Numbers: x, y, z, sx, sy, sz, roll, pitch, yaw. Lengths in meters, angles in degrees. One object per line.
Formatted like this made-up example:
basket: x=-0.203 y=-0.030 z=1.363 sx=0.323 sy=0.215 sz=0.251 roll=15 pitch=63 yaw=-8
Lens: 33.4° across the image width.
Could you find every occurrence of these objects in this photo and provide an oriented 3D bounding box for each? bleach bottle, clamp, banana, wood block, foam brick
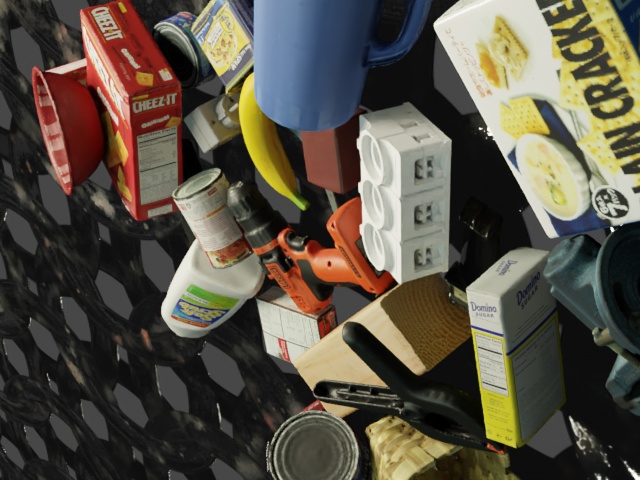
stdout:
bleach bottle: x=-0.151 y=0.079 z=1.421 sx=0.102 sy=0.068 sz=0.251 roll=20 pitch=152 yaw=-9
clamp: x=0.096 y=0.157 z=1.082 sx=0.210 sy=0.036 sz=0.165 roll=21 pitch=148 yaw=9
banana: x=-0.056 y=-0.117 z=1.173 sx=0.070 sy=0.037 sz=0.198 roll=18 pitch=146 yaw=32
wood block: x=0.068 y=0.117 z=1.184 sx=0.090 sy=0.090 sz=0.206 roll=54 pitch=144 yaw=3
clamp: x=-0.130 y=-0.038 z=1.339 sx=0.120 sy=0.039 sz=0.171 roll=32 pitch=141 yaw=26
foam brick: x=0.018 y=-0.097 z=1.111 sx=0.051 sy=0.052 sz=0.078 roll=20 pitch=129 yaw=39

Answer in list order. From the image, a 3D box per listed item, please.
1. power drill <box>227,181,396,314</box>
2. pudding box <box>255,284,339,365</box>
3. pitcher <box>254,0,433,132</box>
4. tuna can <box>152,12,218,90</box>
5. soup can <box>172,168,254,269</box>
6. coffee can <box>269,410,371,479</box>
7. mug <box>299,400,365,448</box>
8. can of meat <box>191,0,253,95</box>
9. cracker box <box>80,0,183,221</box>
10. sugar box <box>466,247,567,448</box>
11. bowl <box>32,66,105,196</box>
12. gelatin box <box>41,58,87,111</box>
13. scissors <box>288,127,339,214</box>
power drill: x=-0.008 y=0.001 z=1.193 sx=0.188 sy=0.057 sz=0.184 roll=-8 pitch=124 yaw=54
pudding box: x=-0.025 y=0.113 z=1.332 sx=0.114 sy=0.039 sz=0.090 roll=15 pitch=126 yaw=39
pitcher: x=0.008 y=-0.215 z=0.976 sx=0.243 sy=0.144 sz=0.149 roll=98 pitch=157 yaw=-48
tuna can: x=-0.157 y=-0.218 z=1.236 sx=0.086 sy=0.033 sz=0.086 roll=29 pitch=136 yaw=32
soup can: x=-0.122 y=-0.026 z=1.265 sx=0.069 sy=0.068 sz=0.102 roll=0 pitch=125 yaw=49
coffee can: x=0.006 y=0.264 z=1.237 sx=0.103 sy=0.102 sz=0.140 roll=38 pitch=170 yaw=23
mug: x=-0.006 y=0.266 z=1.368 sx=0.081 sy=0.117 sz=0.093 roll=52 pitch=177 yaw=-2
can of meat: x=-0.084 y=-0.216 z=1.135 sx=0.084 sy=0.057 sz=0.102 roll=58 pitch=143 yaw=2
cracker box: x=-0.226 y=-0.152 z=1.283 sx=0.164 sy=0.072 sz=0.214 roll=57 pitch=156 yaw=33
sugar box: x=0.191 y=0.103 z=1.030 sx=0.048 sy=0.093 sz=0.176 roll=11 pitch=124 yaw=42
bowl: x=-0.304 y=-0.139 z=1.311 sx=0.162 sy=0.055 sz=0.162 roll=-17 pitch=90 yaw=70
gelatin box: x=-0.317 y=-0.192 z=1.391 sx=0.030 sy=0.089 sz=0.073 roll=34 pitch=140 yaw=47
scissors: x=-0.017 y=-0.104 z=1.178 sx=0.096 sy=0.016 sz=0.202 roll=24 pitch=134 yaw=40
